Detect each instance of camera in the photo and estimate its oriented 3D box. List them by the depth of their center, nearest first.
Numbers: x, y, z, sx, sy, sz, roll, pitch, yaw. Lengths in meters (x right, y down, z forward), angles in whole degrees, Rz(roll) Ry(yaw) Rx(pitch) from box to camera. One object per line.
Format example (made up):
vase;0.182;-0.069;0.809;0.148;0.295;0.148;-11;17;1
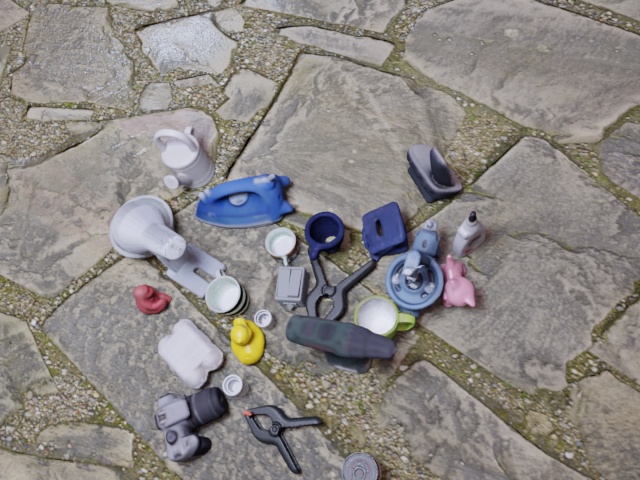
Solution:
camera;-0.268;0.380;1.216;0.137;0.101;0.143;-24;65;1

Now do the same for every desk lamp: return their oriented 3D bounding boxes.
desk lamp;-0.348;0.016;1.319;0.202;0.214;0.118;28;76;21

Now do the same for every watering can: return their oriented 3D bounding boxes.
watering can;-0.340;-0.207;1.419;0.101;0.194;0.172;-16;66;5

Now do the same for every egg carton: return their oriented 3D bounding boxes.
egg carton;-0.292;0.256;1.289;0.150;0.069;0.107;38;80;22

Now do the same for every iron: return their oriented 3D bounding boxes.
iron;-0.202;-0.103;1.378;0.258;0.142;0.118;-11;66;7

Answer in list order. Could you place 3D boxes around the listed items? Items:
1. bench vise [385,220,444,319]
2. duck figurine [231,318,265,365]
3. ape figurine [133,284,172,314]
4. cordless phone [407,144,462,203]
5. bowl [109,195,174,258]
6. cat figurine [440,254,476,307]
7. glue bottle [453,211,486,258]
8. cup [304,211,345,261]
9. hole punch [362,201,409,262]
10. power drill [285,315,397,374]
bench vise;0.194;0.045;1.195;0.121;0.220;0.207;-3;68;11
duck figurine;-0.168;0.221;1.269;0.077;0.086;0.104;-16;66;5
ape figurine;-0.406;0.134;1.349;0.076;0.092;0.077;-32;65;-2
cordless phone;0.255;-0.179;1.293;0.094;0.185;0.147;-31;65;-2
bowl;-0.431;-0.023;1.428;0.167;0.075;0.167;-4;67;10
cat figurine;0.288;0.092;1.212;0.067;0.118;0.128;-12;66;7
glue bottle;0.321;-0.021;1.221;0.078;0.173;0.037;-40;66;-6
cup;0.012;0.005;1.316;0.091;0.095;0.118;18;73;18
hole punch;0.145;-0.020;1.302;0.101;0.091;0.108;-13;66;6
power drill;0.052;0.212;1.161;0.229;0.209;0.076;11;71;16
